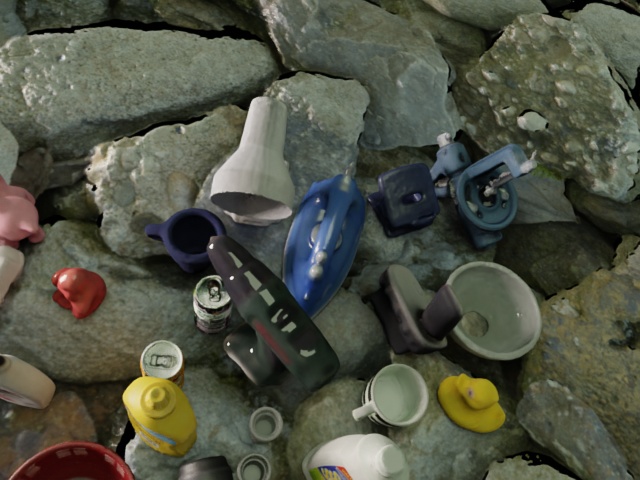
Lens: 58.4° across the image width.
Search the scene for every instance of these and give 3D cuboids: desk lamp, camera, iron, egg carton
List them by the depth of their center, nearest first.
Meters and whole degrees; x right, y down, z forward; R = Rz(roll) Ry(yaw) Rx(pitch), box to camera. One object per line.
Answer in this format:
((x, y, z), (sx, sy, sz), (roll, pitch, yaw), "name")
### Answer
((-0.117, 0.339, 0.708), (0.143, 0.101, 0.136), (-8, 64, -17), "camera")
((-0.486, 0.066, 0.788), (0.107, 0.069, 0.150), (19, 59, -3), "egg carton")
((-0.098, -0.104, 0.888), (0.118, 0.213, 0.203), (10, 60, -8), "desk lamp")
((0.008, 0.003, 0.897), (0.118, 0.141, 0.258), (18, 59, -3), "iron")

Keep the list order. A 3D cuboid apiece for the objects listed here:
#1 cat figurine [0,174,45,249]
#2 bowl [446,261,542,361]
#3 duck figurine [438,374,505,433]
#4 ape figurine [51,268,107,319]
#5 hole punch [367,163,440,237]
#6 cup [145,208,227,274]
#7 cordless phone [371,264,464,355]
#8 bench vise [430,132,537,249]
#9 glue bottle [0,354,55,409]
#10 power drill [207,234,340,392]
((-0.447, -0.043, 0.828), (0.067, 0.117, 0.127), (-22, 69, -23), "cat figurine")
((0.266, 0.123, 0.931), (0.167, 0.074, 0.167), (6, 61, -10), "bowl")
((0.236, 0.238, 0.855), (0.104, 0.086, 0.078), (36, 60, 8), "duck figurine")
((-0.343, 0.067, 0.808), (0.076, 0.092, 0.077), (-14, 66, -20), "ape figurine")
((0.154, -0.070, 1.001), (0.109, 0.091, 0.101), (-18, 67, -21), "hole punch")
((-0.204, 0.010, 0.870), (0.118, 0.095, 0.091), (8, 60, -9), "cup")
((0.157, 0.087, 0.861), (0.094, 0.185, 0.147), (-19, 68, -22), "cordless phone")
((0.265, -0.108, 0.973), (0.207, 0.219, 0.122), (44, 62, 12), "bench vise")
((-0.380, 0.165, 0.699), (0.078, 0.173, 0.037), (14, 60, -5), "glue bottle")
((-0.076, 0.118, 0.776), (0.229, 0.208, 0.076), (44, 61, 12), "power drill")
